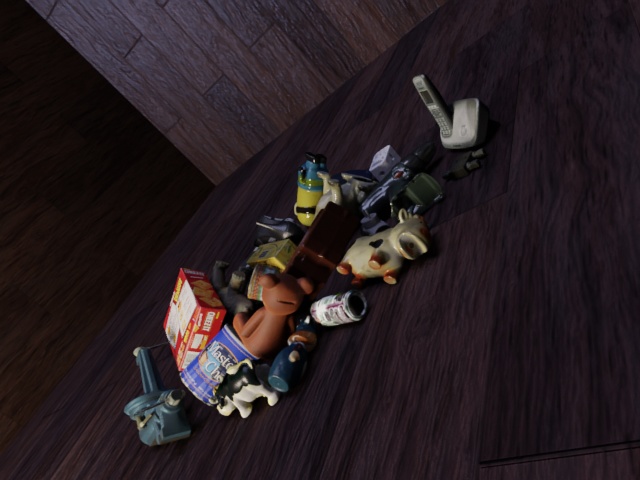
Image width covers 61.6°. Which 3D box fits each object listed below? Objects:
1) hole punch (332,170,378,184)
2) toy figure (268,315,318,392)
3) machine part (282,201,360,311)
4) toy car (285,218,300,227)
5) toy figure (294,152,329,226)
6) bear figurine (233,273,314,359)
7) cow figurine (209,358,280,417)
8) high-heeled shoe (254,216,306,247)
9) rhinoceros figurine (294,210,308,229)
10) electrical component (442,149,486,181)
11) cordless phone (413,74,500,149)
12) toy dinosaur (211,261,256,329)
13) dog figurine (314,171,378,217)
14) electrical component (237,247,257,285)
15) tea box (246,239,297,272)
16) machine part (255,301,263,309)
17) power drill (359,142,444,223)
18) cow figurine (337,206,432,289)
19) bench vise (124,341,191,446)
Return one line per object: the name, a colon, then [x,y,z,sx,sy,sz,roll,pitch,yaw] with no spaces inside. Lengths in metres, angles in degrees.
hole punch: [0.084,-0.135,1.402,0.116,0.092,0.142,-30,19,28]
toy figure: [-0.043,0.204,0.980,0.064,0.057,0.154,-21,24,40]
machine part: [-0.008,0.032,1.128,0.201,0.087,0.201,-59,2,-37]
toy car: [-0.108,-0.015,1.567,0.202,0.073,0.056,-18,32,54]
toy figure: [-0.020,-0.122,1.334,0.089,0.082,0.180,-94,13,-67]
bear figurine: [-0.093,0.131,1.054,0.132,0.120,0.195,-122,41,-58]
cow figurine: [-0.154,0.275,0.998,0.167,0.098,0.068,-32,28,33]
high-heeled shoe: [-0.101,-0.009,1.442,0.248,0.145,0.086,112,176,-82]
rhinoceros figurine: [-0.006,-0.071,1.489,0.112,0.073,0.190,-37,17,-4]
electrical component: [0.291,-0.153,1.094,0.094,0.021,0.063,-22,29,51]
cordless phone: [0.282,-0.287,1.150,0.089,0.184,0.147,-42,17,-7]
toy dinosaur: [-0.242,0.155,1.349,0.472,0.105,0.198,12,82,69]
dog figurine: [0.056,-0.057,1.292,0.121,0.172,0.190,-113,30,-68]
electrical component: [-0.181,0.074,1.560,0.115,0.058,0.134,-21,30,55]
tea box: [-0.103,0.059,1.361,0.068,0.098,0.170,-53,18,-26]
machine part: [-0.154,0.151,1.367,0.084,0.039,0.139,-42,16,-9]
power drill: [0.189,-0.120,1.152,0.232,0.086,0.207,-44,22,6]
cow figurine: [0.129,0.014,0.989,0.195,0.085,0.127,-20,36,54]
bench vise: [-0.360,0.330,1.166,0.129,0.241,0.223,-11,-31,-27]
